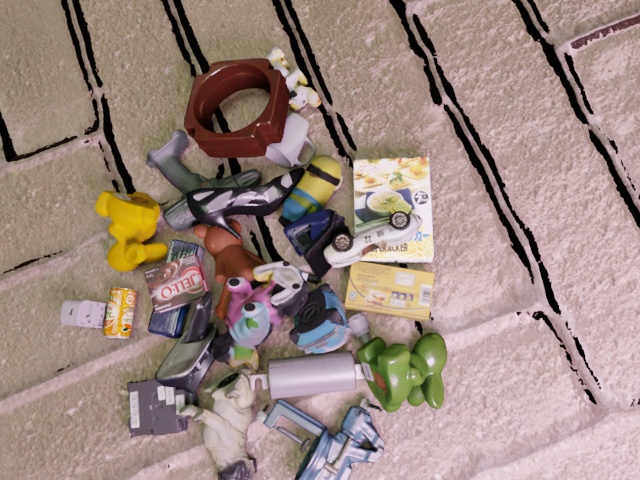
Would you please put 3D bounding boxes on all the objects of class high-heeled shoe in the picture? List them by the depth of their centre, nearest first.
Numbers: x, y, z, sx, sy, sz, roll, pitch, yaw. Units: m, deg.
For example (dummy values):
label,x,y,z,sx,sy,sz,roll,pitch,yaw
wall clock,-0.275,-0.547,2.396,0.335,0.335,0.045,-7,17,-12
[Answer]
label,x,y,z,sx,sy,sz,roll,pitch,yaw
high-heeled shoe,-0.156,-0.109,1.135,0.145,0.086,0.249,44,66,1

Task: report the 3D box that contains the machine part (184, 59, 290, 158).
label,x,y,z,sx,sy,sz,roll,pitch,yaw
machine part,-0.172,-0.275,1.134,0.202,0.087,0.201,0,68,17

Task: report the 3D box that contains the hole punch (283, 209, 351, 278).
label,x,y,z,sx,sy,sz,roll,pitch,yaw
hole punch,-0.002,-0.003,1.102,0.116,0.142,0.092,-43,53,-11

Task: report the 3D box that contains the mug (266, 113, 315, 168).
label,x,y,z,sx,sy,sz,roll,pitch,yaw
mug,-0.060,-0.218,1.178,0.109,0.081,0.107,28,78,-1

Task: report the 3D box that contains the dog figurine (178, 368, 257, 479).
label,x,y,z,sx,sy,sz,roll,pitch,yaw
dog figurine,-0.162,0.375,1.066,0.172,0.121,0.190,-35,103,-21

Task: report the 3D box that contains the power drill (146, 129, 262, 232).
label,x,y,z,sx,sy,sz,roll,pitch,yaw
power drill,-0.270,-0.143,1.191,0.232,0.086,0.207,-38,83,-2

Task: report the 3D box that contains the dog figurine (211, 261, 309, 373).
label,x,y,z,sx,sy,sz,roll,pitch,yaw
dog figurine,-0.119,0.161,1.050,0.191,0.219,0.109,-20,50,-29

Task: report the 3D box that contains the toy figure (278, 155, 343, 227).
label,x,y,z,sx,sy,sz,roll,pitch,yaw
toy figure,-0.019,-0.096,1.139,0.082,0.089,0.180,36,82,7

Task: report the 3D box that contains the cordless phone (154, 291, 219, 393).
label,x,y,z,sx,sy,sz,roll,pitch,yaw
cordless phone,-0.248,0.196,1.042,0.089,0.184,0.146,25,43,4

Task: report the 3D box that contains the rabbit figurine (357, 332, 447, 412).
label,x,y,z,sx,sy,sz,roll,pitch,yaw
rabbit figurine,0.183,0.245,1.025,0.170,0.121,0.159,-20,89,-26

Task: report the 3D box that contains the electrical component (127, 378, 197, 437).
label,x,y,z,sx,sy,sz,roll,pitch,yaw
electrical component,-0.320,0.338,1.098,0.134,0.058,0.115,-7,79,5

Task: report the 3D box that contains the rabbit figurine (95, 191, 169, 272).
label,x,y,z,sx,sy,sz,roll,pitch,yaw
rabbit figurine,-0.400,-0.006,1.157,0.163,0.122,0.173,29,105,26

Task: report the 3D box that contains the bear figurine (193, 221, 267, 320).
label,x,y,z,sx,sy,sz,roll,pitch,yaw
bear figurine,-0.189,0.053,1.126,0.196,0.120,0.131,44,130,38

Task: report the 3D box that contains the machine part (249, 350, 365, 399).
label,x,y,z,sx,sy,sz,roll,pitch,yaw
machine part,-0.017,0.263,1.055,0.243,0.079,0.079,-4,78,-3

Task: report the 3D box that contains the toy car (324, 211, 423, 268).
label,x,y,z,sx,sy,sz,roll,pitch,yaw
toy car,0.104,-0.001,1.043,0.202,0.073,0.056,-21,73,5

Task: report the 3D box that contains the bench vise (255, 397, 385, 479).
label,x,y,z,sx,sy,sz,roll,pitch,yaw
bench vise,-0.005,0.372,1.022,0.241,0.129,0.223,30,84,5

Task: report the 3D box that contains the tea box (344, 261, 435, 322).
label,x,y,z,sx,sy,sz,roll,pitch,yaw
tea box,0.140,0.104,1.088,0.170,0.068,0.098,10,79,10

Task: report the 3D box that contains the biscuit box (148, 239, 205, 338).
label,x,y,z,sx,sy,sz,roll,pitch,yaw
biscuit box,-0.306,0.105,1.144,0.063,0.059,0.202,12,79,7

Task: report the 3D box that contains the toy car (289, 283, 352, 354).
label,x,y,z,sx,sy,sz,roll,pitch,yaw
toy car,0.005,0.168,1.069,0.109,0.162,0.102,-28,120,11

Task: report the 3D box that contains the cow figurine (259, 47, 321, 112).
label,x,y,z,sx,sy,sz,roll,pitch,yaw
cow figurine,-0.076,-0.344,1.209,0.098,0.068,0.167,-41,73,3
